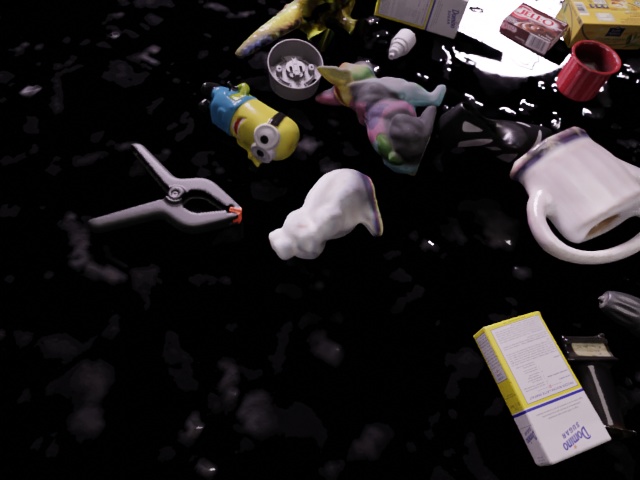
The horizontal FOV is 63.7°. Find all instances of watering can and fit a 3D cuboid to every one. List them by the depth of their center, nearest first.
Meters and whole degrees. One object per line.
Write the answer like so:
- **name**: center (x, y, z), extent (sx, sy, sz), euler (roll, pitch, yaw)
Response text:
- **watering can**: center (0.461, -0.088, 0.829), extent (0.350, 0.102, 0.228), euler (-23, 64, -18)

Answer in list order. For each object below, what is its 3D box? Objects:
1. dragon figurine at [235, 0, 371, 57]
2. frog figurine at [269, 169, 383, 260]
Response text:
- **dragon figurine**: center (-0.031, -0.488, 1.040), extent (0.413, 0.119, 0.247), euler (-26, 48, -19)
- **frog figurine**: center (0.002, -0.037, 0.743), extent (0.159, 0.120, 0.140), euler (-10, 28, -3)
